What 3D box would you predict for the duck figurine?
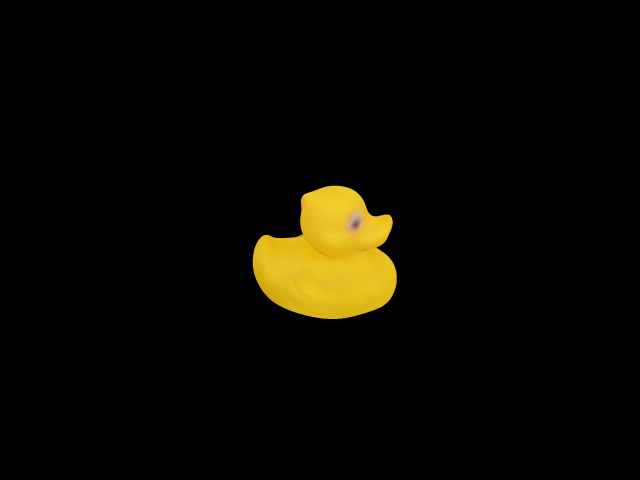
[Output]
[{"bbox_3d":[0.004,0.001,0.400,0.104,0.086,0.077,4,39,5],"label":"duck figurine"}]
